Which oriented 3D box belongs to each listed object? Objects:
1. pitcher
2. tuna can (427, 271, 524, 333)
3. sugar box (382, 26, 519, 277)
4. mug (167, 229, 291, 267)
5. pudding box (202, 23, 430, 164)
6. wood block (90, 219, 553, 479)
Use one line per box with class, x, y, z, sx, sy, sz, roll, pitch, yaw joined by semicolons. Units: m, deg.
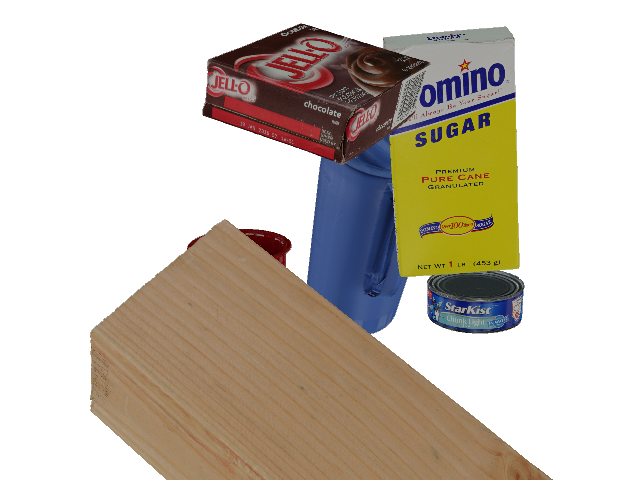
pitcher;0.054;-0.008;1.166;0.145;0.243;0.149;26;41;20
tuna can;0.138;0.053;0.951;0.086;0.034;0.086;-1;17;0
sugar box;0.097;-0.063;0.785;0.093;0.176;0.048;-5;24;3
mug;-0.084;0.043;0.961;0.117;0.081;0.093;-3;19;-7
pudding box;0.000;-0.087;0.610;0.090;0.039;0.113;22;27;19
wood block;-0.002;0.099;0.495;0.090;0.206;0.090;-43;-17;-32
